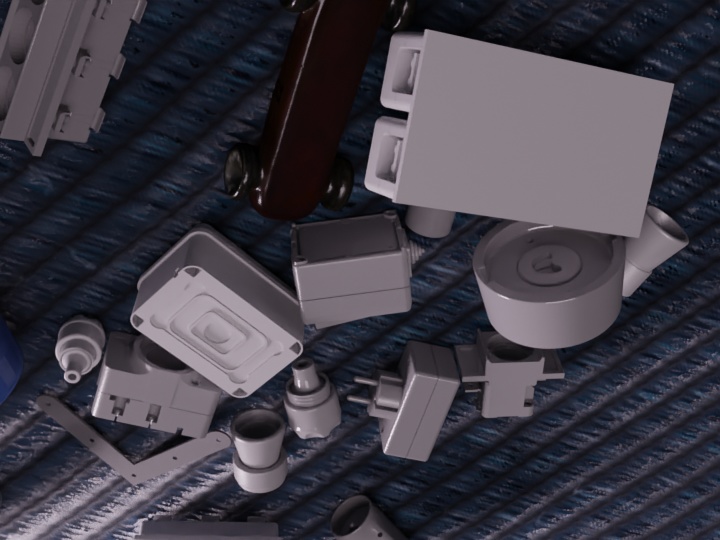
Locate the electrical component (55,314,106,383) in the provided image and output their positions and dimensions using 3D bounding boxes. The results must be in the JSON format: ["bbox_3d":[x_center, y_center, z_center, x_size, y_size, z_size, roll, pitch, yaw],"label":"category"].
[{"bbox_3d":[-0.210,0.062,0.802,0.035,0.061,0.035,-2,121,-4],"label":"electrical component"}]

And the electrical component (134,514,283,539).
[{"bbox_3d":[-0.130,0.248,0.918,0.121,0.063,0.078,3,120,-7],"label":"electrical component"}]

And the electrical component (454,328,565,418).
[{"bbox_3d":[0.118,0.083,0.859,0.081,0.042,0.063,-2,124,-4],"label":"electrical component"}]

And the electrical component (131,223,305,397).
[{"bbox_3d":[-0.102,0.030,0.792,0.113,0.057,0.078,39,117,-24],"label":"electrical component"}]

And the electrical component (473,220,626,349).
[{"bbox_3d":[0.140,0.011,0.784,0.108,0.108,0.060,-12,127,2],"label":"electrical component"}]

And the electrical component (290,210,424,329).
[{"bbox_3d":[0.000,0.000,0.786,0.096,0.061,0.061,-7,121,-1],"label":"electrical component"}]

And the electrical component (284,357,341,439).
[{"bbox_3d":[-0.040,0.099,0.851,0.043,0.043,0.062,-11,120,1],"label":"electrical component"}]

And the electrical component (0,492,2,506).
[{"bbox_3d":[-0.335,0.216,0.881,0.054,0.059,0.095,24,115,-19],"label":"electrical component"}]

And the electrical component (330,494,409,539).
[{"bbox_3d":[-0.001,0.245,0.940,0.079,0.043,0.077,-33,118,13],"label":"electrical component"}]

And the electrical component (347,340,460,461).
[{"bbox_3d":[0.028,0.101,0.857,0.076,0.047,0.083,12,118,-13],"label":"electrical component"}]

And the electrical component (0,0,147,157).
[{"bbox_3d":[-0.187,-0.143,0.679,0.063,0.078,0.121,3,125,-42],"label":"electrical component"}]

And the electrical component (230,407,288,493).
[{"bbox_3d":[-0.082,0.147,0.874,0.045,0.045,0.055,-3,121,-4],"label":"electrical component"}]

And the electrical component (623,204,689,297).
[{"bbox_3d":[0.210,-0.012,0.813,0.044,0.044,0.065,27,119,-19],"label":"electrical component"}]

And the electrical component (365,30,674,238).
[{"bbox_3d":[0.104,-0.089,0.713,0.186,0.060,0.105,7,100,-24],"label":"electrical component"}]

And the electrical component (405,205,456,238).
[{"bbox_3d":[0.055,-0.056,0.772,0.044,0.044,0.065,8,124,-10],"label":"electrical component"}]

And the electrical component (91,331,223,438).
[{"bbox_3d":[-0.154,0.085,0.827,0.089,0.050,0.055,14,118,-14],"label":"electrical component"}]
